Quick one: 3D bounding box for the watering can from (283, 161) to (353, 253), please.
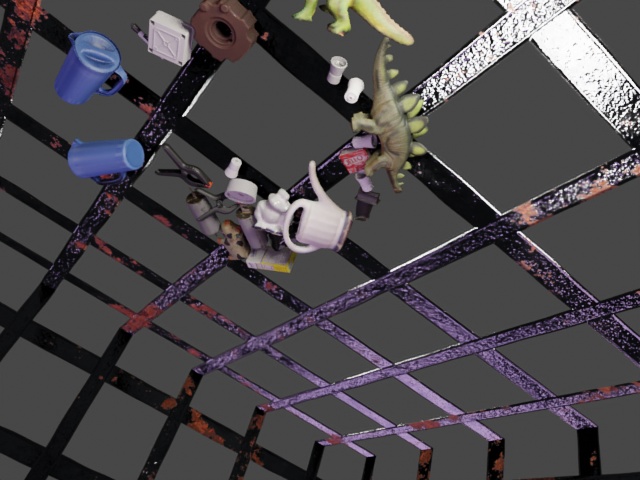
[{"bbox_3d":[0.005,-0.086,1.711,0.224,0.340,0.106,15,31,-11],"label":"watering can"}]

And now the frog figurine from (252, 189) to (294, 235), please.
[{"bbox_3d":[-0.157,-0.108,1.795,0.138,0.158,0.123,22,14,18],"label":"frog figurine"}]

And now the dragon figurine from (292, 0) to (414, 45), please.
[{"bbox_3d":[0.045,-0.597,1.129,0.410,0.237,0.125,18,43,2],"label":"dragon figurine"}]
